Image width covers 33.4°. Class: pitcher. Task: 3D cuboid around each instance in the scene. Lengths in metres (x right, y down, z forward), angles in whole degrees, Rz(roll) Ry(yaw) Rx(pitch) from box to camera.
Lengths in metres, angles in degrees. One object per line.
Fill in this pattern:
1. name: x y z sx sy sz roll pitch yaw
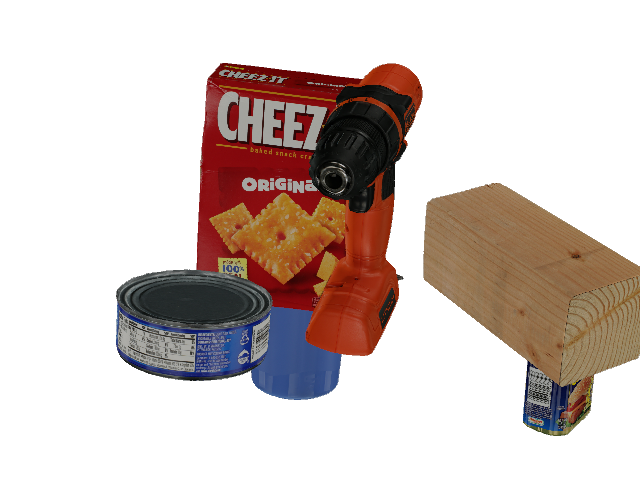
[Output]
1. pitcher: -0.037 0.062 1.274 0.149 0.243 0.144 10 18 23

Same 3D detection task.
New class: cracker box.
1. cracker box: -0.026 -0.044 0.983 0.164 0.214 0.072 8 22 5

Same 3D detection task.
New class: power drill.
1. power drill: 0.028 -0.016 0.751 0.057 0.188 0.184 13 29 13

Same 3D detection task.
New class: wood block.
1. wood block: 0.188 0.032 0.969 0.090 0.090 0.206 -15 31 -25

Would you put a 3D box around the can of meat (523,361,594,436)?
1. can of meat: 0.257 0.152 1.144 0.058 0.084 0.101 12 18 32

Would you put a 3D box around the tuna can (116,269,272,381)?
1. tuna can: -0.070 0.046 0.591 0.086 0.034 0.086 5 17 -2
